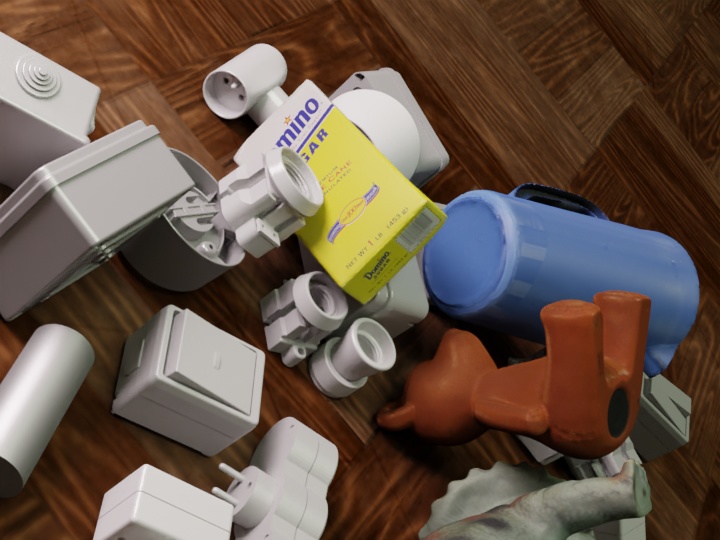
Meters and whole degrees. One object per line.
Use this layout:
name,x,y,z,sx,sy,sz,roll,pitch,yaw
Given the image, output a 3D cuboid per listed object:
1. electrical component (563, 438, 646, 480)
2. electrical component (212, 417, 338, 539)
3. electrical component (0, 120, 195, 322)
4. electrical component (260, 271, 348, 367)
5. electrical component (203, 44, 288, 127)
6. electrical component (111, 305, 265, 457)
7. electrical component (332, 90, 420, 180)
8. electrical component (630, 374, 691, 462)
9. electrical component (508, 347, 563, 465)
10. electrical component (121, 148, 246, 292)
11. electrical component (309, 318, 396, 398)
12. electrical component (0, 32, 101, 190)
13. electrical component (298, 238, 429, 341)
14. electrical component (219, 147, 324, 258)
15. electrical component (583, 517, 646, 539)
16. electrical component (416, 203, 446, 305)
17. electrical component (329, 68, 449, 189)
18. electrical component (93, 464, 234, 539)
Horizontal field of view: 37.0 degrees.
electrical component,0.230,0.183,0.999,0.078,0.058,0.057,-2,59,-51
electrical component,-0.064,0.151,0.693,0.074,0.052,0.138,37,38,-22
electrical component,-0.177,-0.031,0.673,0.056,0.109,0.109,53,35,-4
electrical component,-0.042,0.032,0.818,0.048,0.055,0.066,16,49,-41
electrical component,-0.087,-0.151,0.934,0.079,0.043,0.077,48,35,-7
electrical component,-0.103,0.074,0.706,0.096,0.061,0.061,31,41,-29
electrical component,-0.005,-0.102,0.940,0.099,0.099,0.064,52,41,-1
electrical component,0.291,0.138,1.104,0.096,0.061,0.061,43,36,-14
electrical component,0.164,0.120,0.973,0.096,0.062,0.061,48,35,-7
electrical component,-0.127,-0.036,0.771,0.099,0.064,0.099,30,41,-30
electrical component,-0.007,0.069,0.827,0.045,0.055,0.045,30,41,-30
electrical component,-0.225,-0.101,0.687,0.100,0.100,0.048,29,54,-31
electrical component,0.000,0.000,0.875,0.057,0.078,0.113,19,47,-43
electrical component,-0.065,-0.055,0.797,0.058,0.057,0.078,40,26,-40
electrical component,0.207,0.236,0.927,0.047,0.066,0.076,-8,96,-51
electrical component,0.082,-0.020,1.000,0.062,0.061,0.096,9,54,-45
electrical component,0.021,-0.123,1.005,0.057,0.078,0.113,-17,73,-50
electrical component,-0.117,0.166,0.624,0.066,0.047,0.076,33,39,-26
